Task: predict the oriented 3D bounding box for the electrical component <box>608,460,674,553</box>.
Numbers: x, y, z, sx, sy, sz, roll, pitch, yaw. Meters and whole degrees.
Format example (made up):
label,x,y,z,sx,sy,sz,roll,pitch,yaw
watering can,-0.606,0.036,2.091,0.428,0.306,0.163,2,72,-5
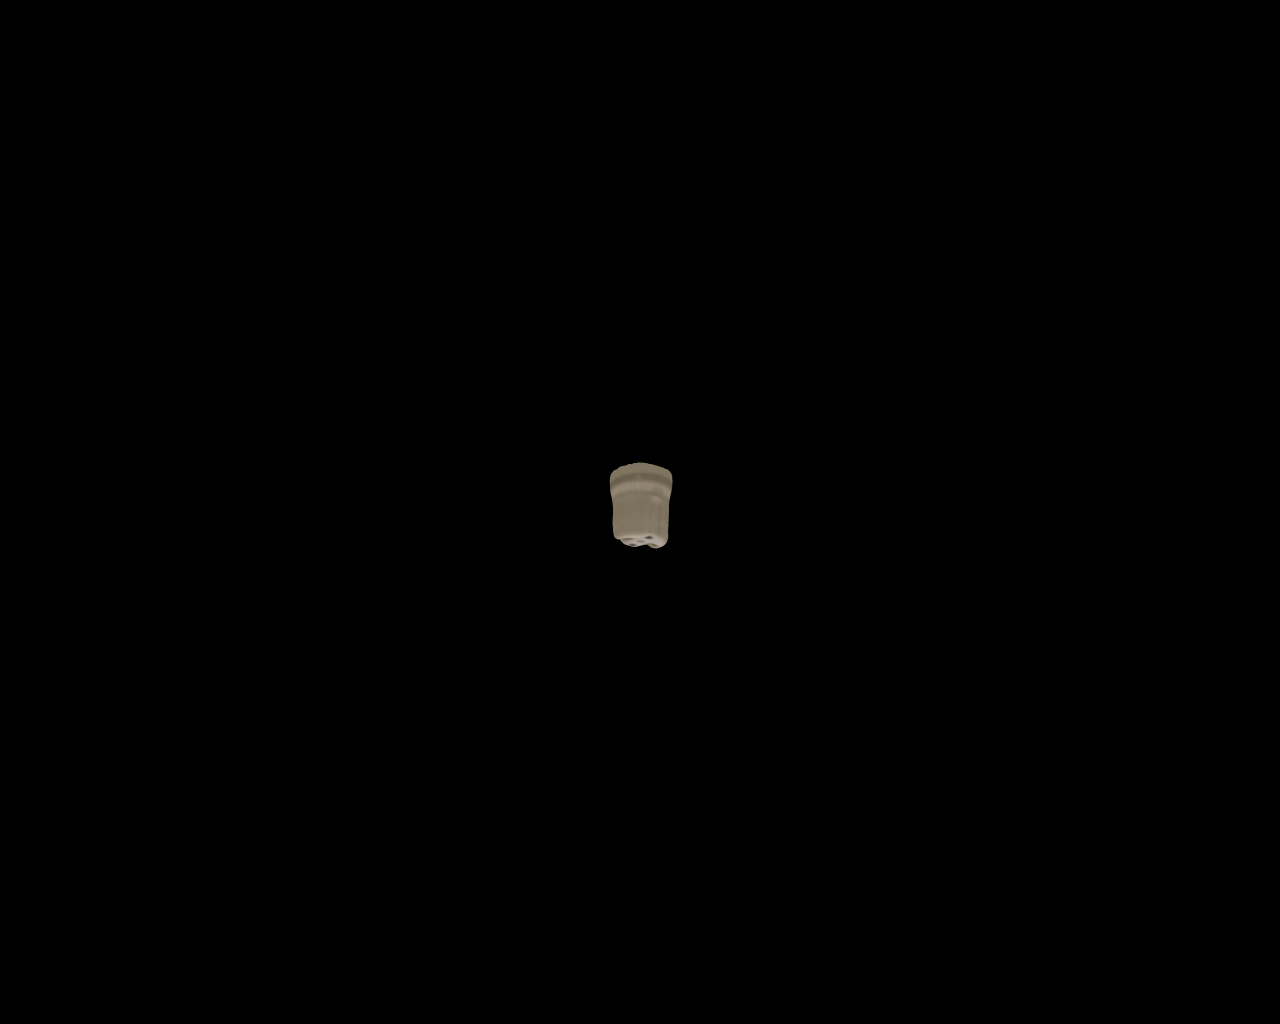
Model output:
label,x,y,z,sx,sy,sz,roll,pitch,yaw
electrical component,0.001,-0.003,0.650,0.040,0.046,0.040,0,-22,0
